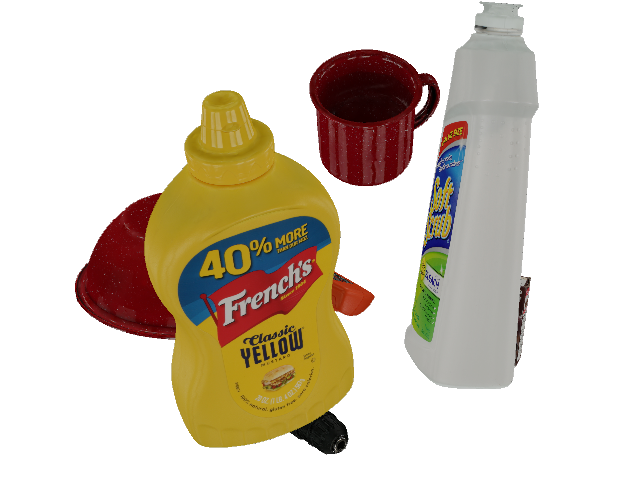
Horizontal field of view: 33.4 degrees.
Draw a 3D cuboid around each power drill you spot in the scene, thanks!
[{"bbox_3d":[-0.008,0.132,1.235,0.057,0.188,0.185,15,11,-45],"label":"power drill"}]

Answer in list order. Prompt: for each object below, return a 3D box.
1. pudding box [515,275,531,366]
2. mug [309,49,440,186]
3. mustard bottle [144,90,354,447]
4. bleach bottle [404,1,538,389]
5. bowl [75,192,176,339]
[{"bbox_3d":[0.157,0.074,1.109,0.113,0.090,0.039,9,21,15],"label":"pudding box"},{"bbox_3d":[0.049,-0.105,0.907,0.117,0.093,0.081,-25,-36,-16],"label":"mug"},{"bbox_3d":[-0.036,0.013,0.528,0.096,0.191,0.058,-18,38,-15],"label":"mustard bottle"},{"bbox_3d":[0.106,-0.033,0.722,0.068,0.251,0.102,2,14,-8],"label":"bleach bottle"},{"bbox_3d":[-0.094,0.007,0.758,0.162,0.055,0.162,2,26,-1],"label":"bowl"}]
